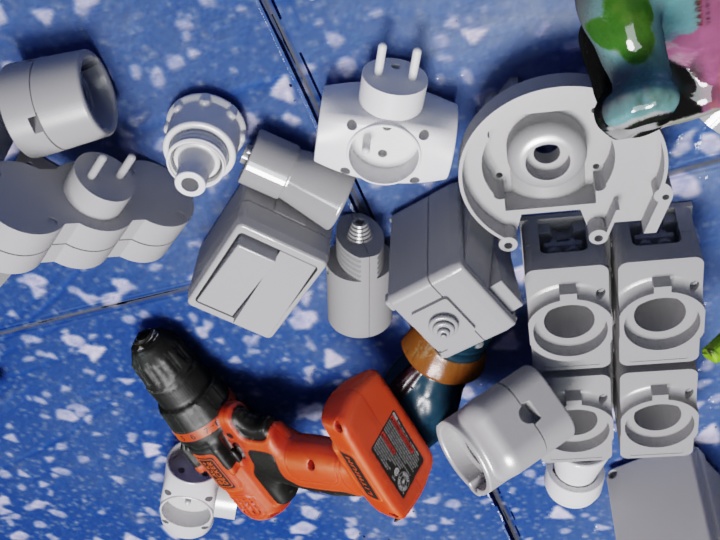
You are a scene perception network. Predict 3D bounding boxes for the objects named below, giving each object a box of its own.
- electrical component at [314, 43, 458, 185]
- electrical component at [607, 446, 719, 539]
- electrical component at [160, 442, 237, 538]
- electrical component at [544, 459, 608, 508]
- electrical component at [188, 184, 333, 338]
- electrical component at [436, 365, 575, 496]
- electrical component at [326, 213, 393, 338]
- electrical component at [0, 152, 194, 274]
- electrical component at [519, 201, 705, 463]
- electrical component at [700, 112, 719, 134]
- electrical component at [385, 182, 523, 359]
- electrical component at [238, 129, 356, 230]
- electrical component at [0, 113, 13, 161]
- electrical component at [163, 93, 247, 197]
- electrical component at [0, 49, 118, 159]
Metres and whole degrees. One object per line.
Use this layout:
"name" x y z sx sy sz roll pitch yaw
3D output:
"electrical component" 0.017 -0.091 0.601 0.077 0.044 0.079 8 133 -2
"electrical component" 0.234 0.194 0.800 0.078 0.113 0.057 -28 127 27
"electrical component" -0.117 0.179 0.861 0.079 0.044 0.077 10 132 -4
"electrical component" 0.163 0.146 0.807 0.045 0.045 0.055 2 133 3
"electrical component" -0.066 -0.002 0.679 0.062 0.061 0.096 25 130 -17
"electrical component" 0.090 0.107 0.700 0.059 0.053 0.095 -30 168 -19
"electrical component" 0.000 0.000 0.687 0.043 0.043 0.081 2 133 3
"electrical component" -0.154 -0.042 0.618 0.138 0.052 0.073 -6 148 -46
"electrical component" 0.166 0.050 0.708 0.105 0.060 0.186 -5 132 9
"electrical component" 0.214 -0.112 0.566 0.043 0.043 0.081 26 129 -18
"electrical component" 0.058 0.002 0.648 0.061 0.096 0.062 -28 125 26
"electrical component" -0.039 -0.056 0.641 0.065 0.044 0.044 23 130 -10
"electrical component" -0.239 -0.096 0.606 0.061 0.061 0.096 -5 132 9
"electrical component" -0.093 -0.068 0.619 0.048 0.062 0.048 2 133 3
"electrical component" -0.169 -0.095 0.608 0.047 0.055 0.055 -12 131 11
